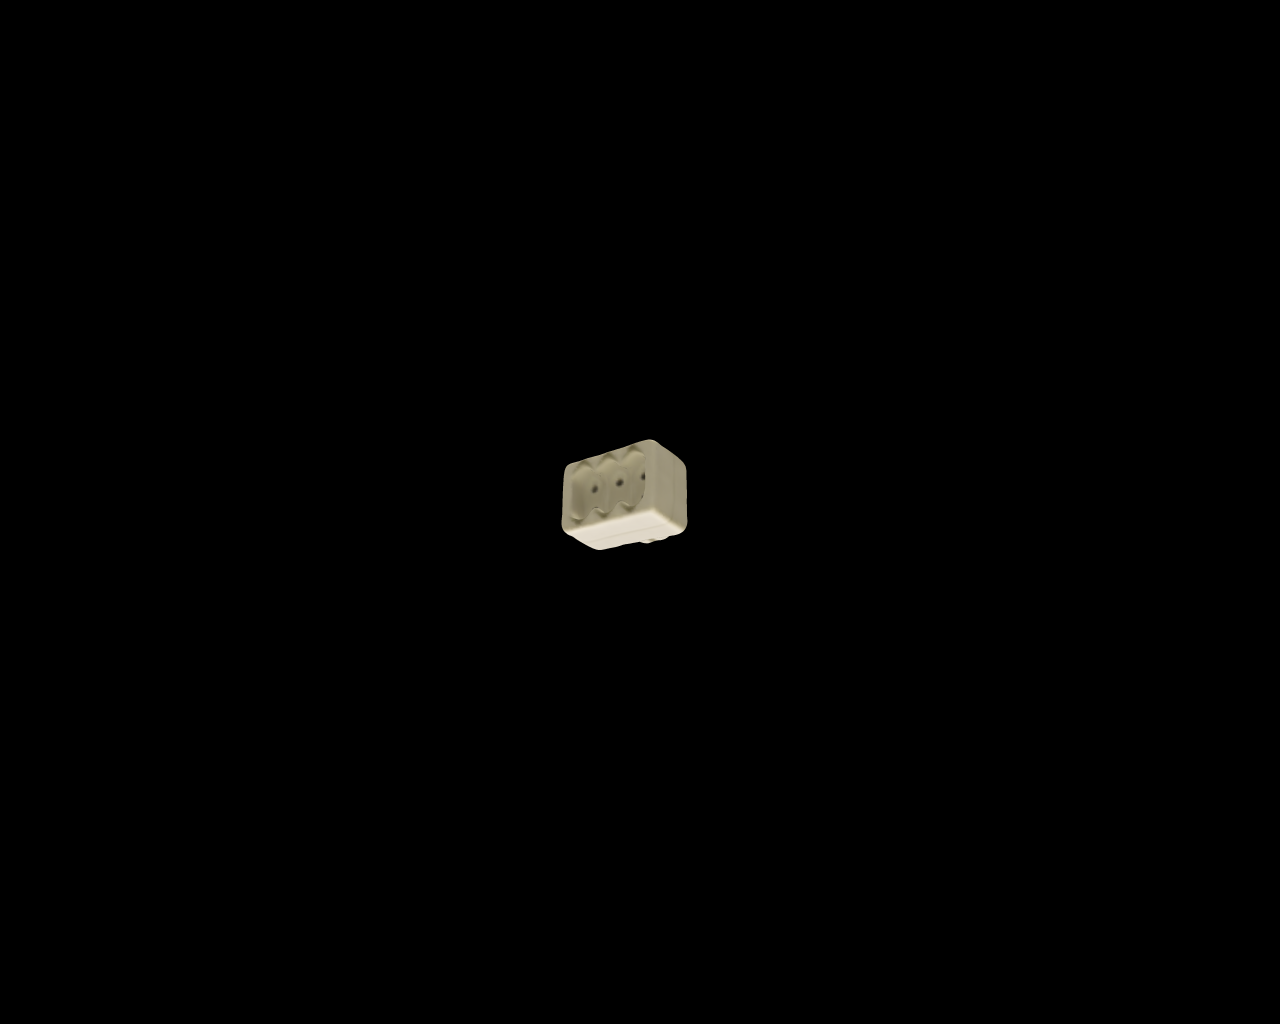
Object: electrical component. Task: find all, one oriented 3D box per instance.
[{"bbox_3d":[0.001,-0.003,0.650,0.065,0.047,0.076,-14,-27,29],"label":"electrical component"}]
